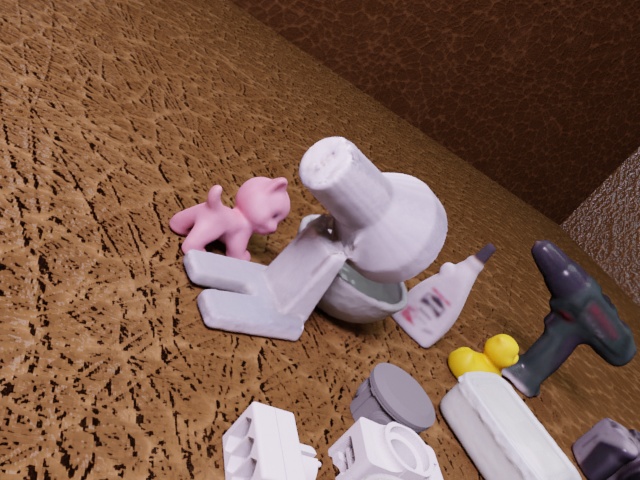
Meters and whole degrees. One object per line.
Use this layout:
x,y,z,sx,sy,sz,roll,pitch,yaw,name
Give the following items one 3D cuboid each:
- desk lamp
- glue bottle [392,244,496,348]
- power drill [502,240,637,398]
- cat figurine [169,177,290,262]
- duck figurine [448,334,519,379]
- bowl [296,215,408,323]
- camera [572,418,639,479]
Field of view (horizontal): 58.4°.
0.005,0.002,0.593,0.204,0.213,0.117,17,31,-44,desk lamp
0.179,0.069,0.795,0.078,0.173,0.037,43,22,11,glue bottle
0.365,0.140,0.906,0.229,0.208,0.076,39,21,-1,power drill
-0.087,-0.034,0.647,0.128,0.117,0.067,8,37,-53,cat figurine
0.240,0.169,0.815,0.105,0.086,0.077,22,27,-37,duck figurine
0.026,0.049,0.723,0.168,0.074,0.167,33,22,-15,bowl
0.454,0.339,0.805,0.143,0.100,0.137,37,22,-6,camera
